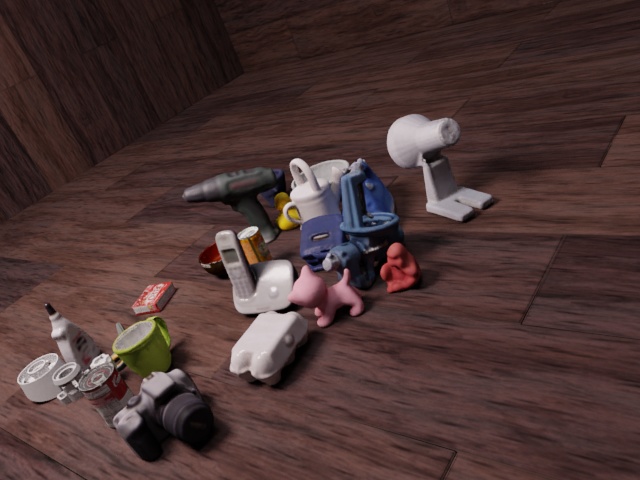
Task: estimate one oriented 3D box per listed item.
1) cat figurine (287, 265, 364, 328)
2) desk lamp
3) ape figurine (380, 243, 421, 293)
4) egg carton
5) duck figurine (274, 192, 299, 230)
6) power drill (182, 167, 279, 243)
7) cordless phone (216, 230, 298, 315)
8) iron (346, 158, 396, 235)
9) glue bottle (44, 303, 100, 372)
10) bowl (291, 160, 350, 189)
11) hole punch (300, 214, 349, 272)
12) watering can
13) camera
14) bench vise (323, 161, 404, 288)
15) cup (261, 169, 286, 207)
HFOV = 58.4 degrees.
[{"bbox_3d":[0.006,0.096,1.067,0.128,0.118,0.067,-22,27,1],"label":"cat figurine"},{"bbox_3d":[0.258,-0.171,1.254,0.118,0.214,0.202,-33,29,-19],"label":"desk lamp"},{"bbox_3d":[0.150,0.047,1.075,0.076,0.092,0.077,-36,30,-24],"label":"ape figurine"},{"bbox_3d":[-0.087,0.190,1.022,0.107,0.069,0.150,-3,33,34],"label":"egg carton"},{"bbox_3d":[-0.090,-0.081,1.498,0.077,0.086,0.104,-22,27,2],"label":"duck figurine"},{"bbox_3d":[-0.200,-0.079,1.442,0.229,0.209,0.075,-26,27,-6],"label":"power drill"},{"bbox_3d":[-0.130,0.058,1.165,0.147,0.185,0.094,-11,29,22],"label":"cordless phone"},{"bbox_3d":[0.105,-0.121,1.360,0.118,0.142,0.258,-14,28,17],"label":"iron"},{"bbox_3d":[-0.540,0.204,1.227,0.037,0.173,0.078,-16,28,14],"label":"glue bottle"},{"bbox_3d":[0.012,-0.149,1.555,0.167,0.075,0.167,-18,27,10],"label":"bowl"},{"bbox_3d":[0.012,0.005,1.259,0.108,0.091,0.101,-13,29,19],"label":"hole punch"},{"bbox_3d":[-0.014,-0.113,1.379,0.100,0.194,0.173,5,38,42],"label":"watering can"},{"bbox_3d":[-0.250,0.285,0.938,0.143,0.101,0.136,-40,32,-30],"label":"camera"},{"bbox_3d":[0.080,-0.028,1.123,0.121,0.220,0.208,-5,32,31],"label":"bench vise"},{"bbox_3d":[-0.125,-0.138,1.618,0.092,0.095,0.117,-28,28,-11],"label":"cup"}]
